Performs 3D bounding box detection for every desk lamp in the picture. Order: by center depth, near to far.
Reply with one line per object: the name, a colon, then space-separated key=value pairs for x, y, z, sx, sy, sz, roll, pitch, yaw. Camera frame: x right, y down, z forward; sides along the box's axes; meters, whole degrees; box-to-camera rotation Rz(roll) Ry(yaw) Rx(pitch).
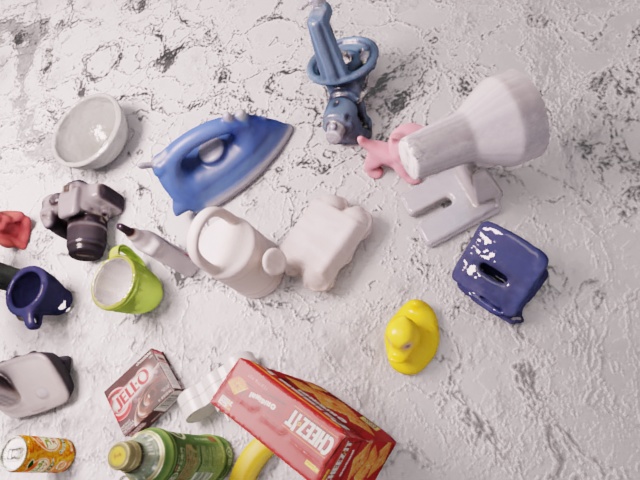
desk lamp: x=0.197 y=-0.105 z=0.770 sx=0.203 sy=0.214 sz=0.117 roll=-30 pitch=61 yaw=8

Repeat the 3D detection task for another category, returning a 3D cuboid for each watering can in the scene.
watering can: x=-0.127 y=0.015 z=0.863 sx=0.172 sy=0.194 sz=0.101 roll=-7 pitch=67 yaw=19

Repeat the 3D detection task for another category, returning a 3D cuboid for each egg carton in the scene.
egg carton: x=0.008 y=0.003 z=0.885 sx=0.107 sy=0.070 sz=0.150 roll=31 pitch=83 yaw=29

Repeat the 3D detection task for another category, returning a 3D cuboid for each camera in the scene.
camera: x=-0.453 y=-0.032 z=1.067 sx=0.143 sy=0.101 sz=0.137 roll=-15 pitch=65 yaw=16

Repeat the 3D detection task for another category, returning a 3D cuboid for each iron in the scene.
iron: x=-0.179 y=-0.158 z=0.985 sx=0.258 sy=0.142 sz=0.118 roll=-33 pitch=61 yaw=7

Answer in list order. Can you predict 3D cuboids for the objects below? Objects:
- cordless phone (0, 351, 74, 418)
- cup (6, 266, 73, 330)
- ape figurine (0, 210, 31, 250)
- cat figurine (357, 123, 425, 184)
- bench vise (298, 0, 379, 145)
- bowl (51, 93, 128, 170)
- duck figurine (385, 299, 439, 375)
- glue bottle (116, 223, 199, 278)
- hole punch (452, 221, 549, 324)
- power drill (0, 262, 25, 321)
cordless phone: x=-0.516 y=0.229 z=0.939 sx=0.147 sy=0.185 sz=0.094 roll=-22 pitch=63 yaw=13
cup: x=-0.493 y=0.113 z=1.028 sx=0.091 sy=0.095 sz=0.117 roll=-25 pitch=62 yaw=11
ape figurine: x=-0.626 y=-0.030 z=1.142 sx=0.078 sy=0.092 sz=0.076 roll=-44 pitch=60 yaw=1
cat figurine: x=0.118 y=-0.141 z=0.871 sx=0.127 sy=0.118 sz=0.067 roll=10 pitch=73 yaw=25
bench vise: x=0.036 y=-0.264 z=0.895 sx=0.121 sy=0.220 sz=0.207 roll=-18 pitch=64 yaw=15
bowl: x=-0.447 y=-0.205 z=1.150 sx=0.167 sy=0.075 sz=0.167 roll=-8 pitch=67 yaw=19
duck figurine: x=0.119 y=0.127 z=0.781 sx=0.077 sy=0.086 sz=0.104 roll=12 pitch=74 yaw=26
glue bottle: x=-0.271 y=0.010 z=0.935 sx=0.078 sy=0.173 sz=0.037 roll=29 pitch=82 yaw=29
hole punch: x=0.240 y=0.044 z=0.763 sx=0.108 sy=0.091 sz=0.101 roll=36 pitch=85 yaw=30
power drill: x=-0.596 y=0.073 z=1.021 sx=0.075 sy=0.209 sz=0.229 roll=-36 pitch=61 yaw=5
